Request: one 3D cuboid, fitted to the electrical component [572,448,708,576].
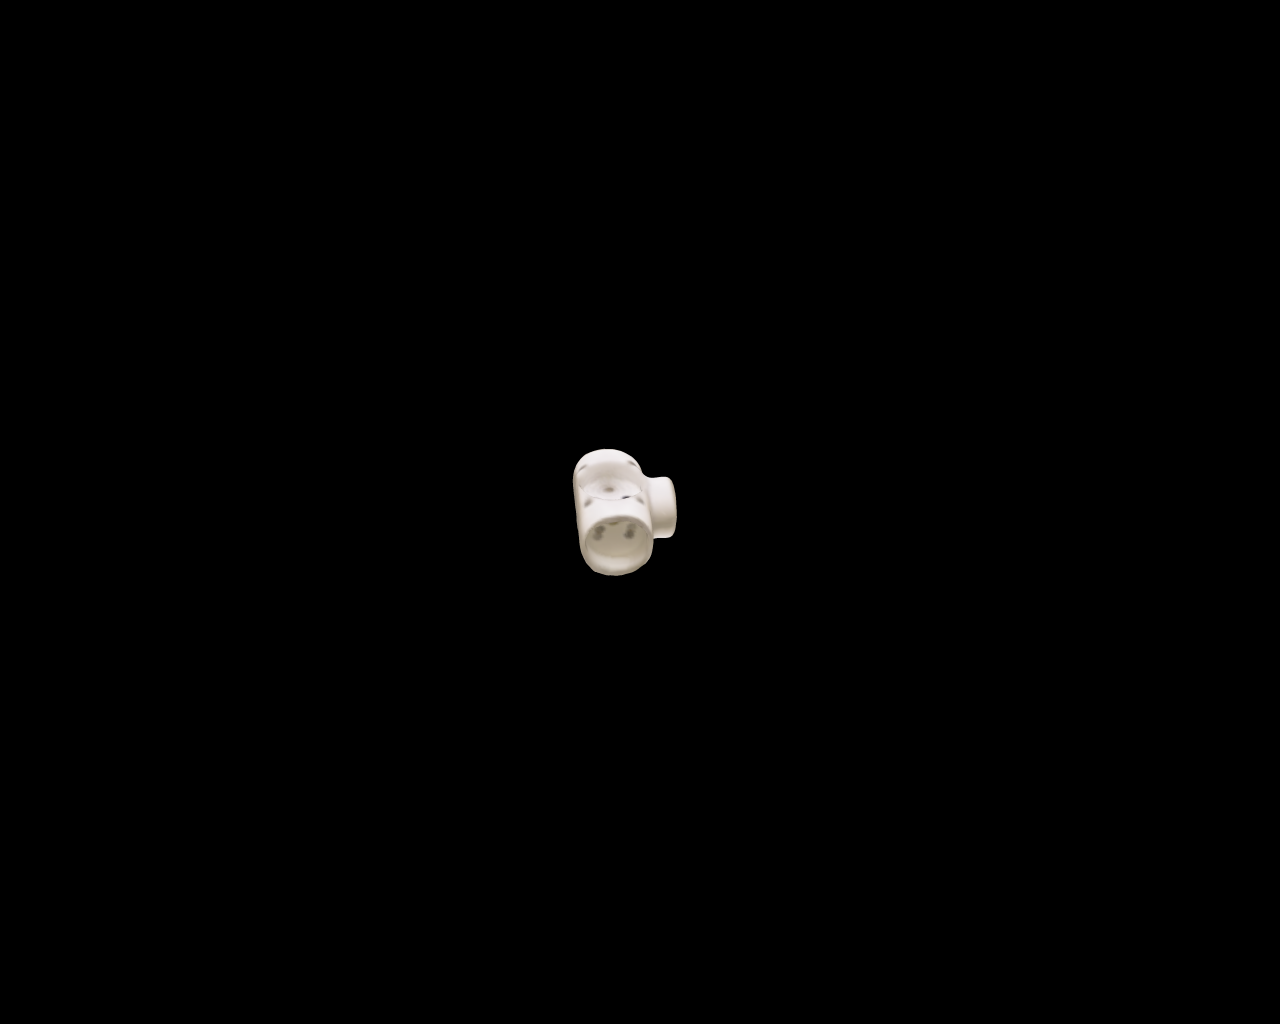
[{"bbox_3d":[0.001,-0.003,0.650,0.079,0.044,0.077,-3,34,-5],"label":"electrical component"}]
